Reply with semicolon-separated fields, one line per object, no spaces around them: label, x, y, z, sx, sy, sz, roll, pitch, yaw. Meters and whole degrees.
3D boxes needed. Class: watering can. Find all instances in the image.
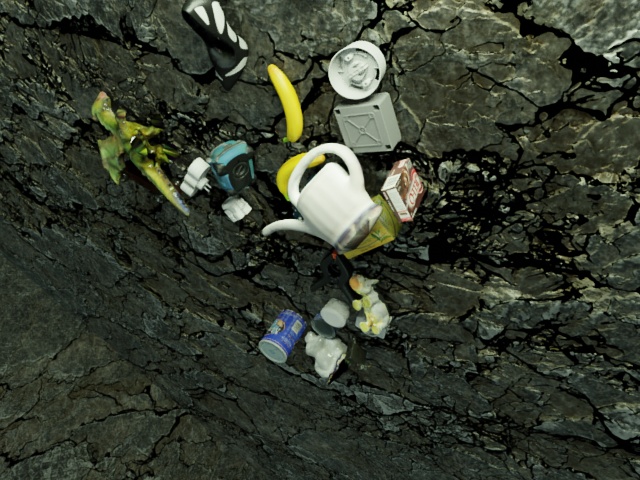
watering can;0.004;-0.059;1.168;0.105;0.226;0.340;-31;-16;-48

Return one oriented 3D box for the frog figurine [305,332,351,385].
frog figurine;0.018;0.367;1.662;0.123;0.135;0.161;-8;35;-44

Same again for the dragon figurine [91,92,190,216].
dragon figurine;-0.519;-0.227;1.433;0.241;0.408;0.124;-16;9;42
